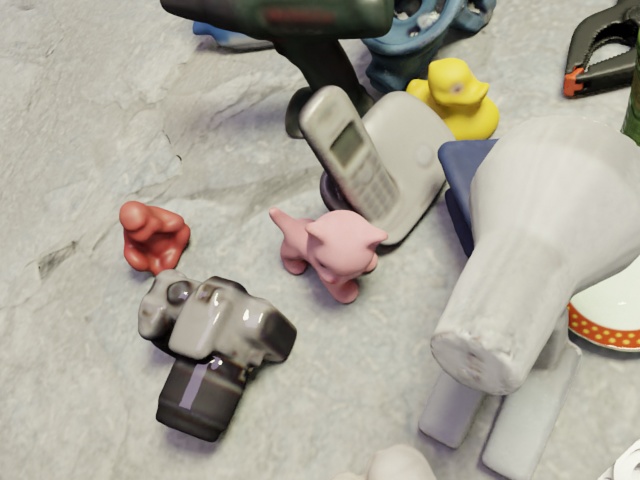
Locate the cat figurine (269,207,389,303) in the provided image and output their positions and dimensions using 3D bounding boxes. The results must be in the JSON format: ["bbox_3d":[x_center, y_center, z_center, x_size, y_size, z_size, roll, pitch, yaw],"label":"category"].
[{"bbox_3d":[0.005,0.002,0.540,0.127,0.118,0.067,26,74,30],"label":"cat figurine"}]

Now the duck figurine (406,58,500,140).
[{"bbox_3d":[0.134,-0.154,0.598,0.104,0.086,0.077,27,74,30],"label":"duck figurine"}]

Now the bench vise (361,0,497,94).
[{"bbox_3d":[0.103,-0.291,0.604,0.121,0.220,0.207,19,71,28],"label":"bench vise"}]

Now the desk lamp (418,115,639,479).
[{"bbox_3d":[0.144,0.050,0.407,0.117,0.214,0.203,21,71,28],"label":"desk lamp"}]

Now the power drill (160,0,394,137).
[{"bbox_3d":[-0.027,-0.202,0.609,0.229,0.209,0.075,-1,63,20],"label":"power drill"}]

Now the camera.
[{"bbox_3d":[-0.116,0.106,0.536,0.142,0.101,0.137,12,67,25],"label":"camera"}]

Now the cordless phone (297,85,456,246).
[{"bbox_3d":[0.054,-0.094,0.535,0.093,0.185,0.148,26,74,30],"label":"cordless phone"}]

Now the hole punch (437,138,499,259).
[{"bbox_3d":[0.167,-0.046,0.524,0.101,0.091,0.108,-20,58,9],"label":"hole punch"}]

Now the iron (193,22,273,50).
[{"bbox_3d":[-0.059,-0.343,0.737,0.257,0.142,0.118,-1,62,19],"label":"iron"}]

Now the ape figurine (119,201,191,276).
[{"bbox_3d":[-0.189,-0.009,0.631,0.078,0.092,0.076,-26,57,5],"label":"ape figurine"}]

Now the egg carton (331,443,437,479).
[{"bbox_3d":[0.058,0.237,0.421,0.107,0.070,0.150,-30,57,2],"label":"egg carton"}]
